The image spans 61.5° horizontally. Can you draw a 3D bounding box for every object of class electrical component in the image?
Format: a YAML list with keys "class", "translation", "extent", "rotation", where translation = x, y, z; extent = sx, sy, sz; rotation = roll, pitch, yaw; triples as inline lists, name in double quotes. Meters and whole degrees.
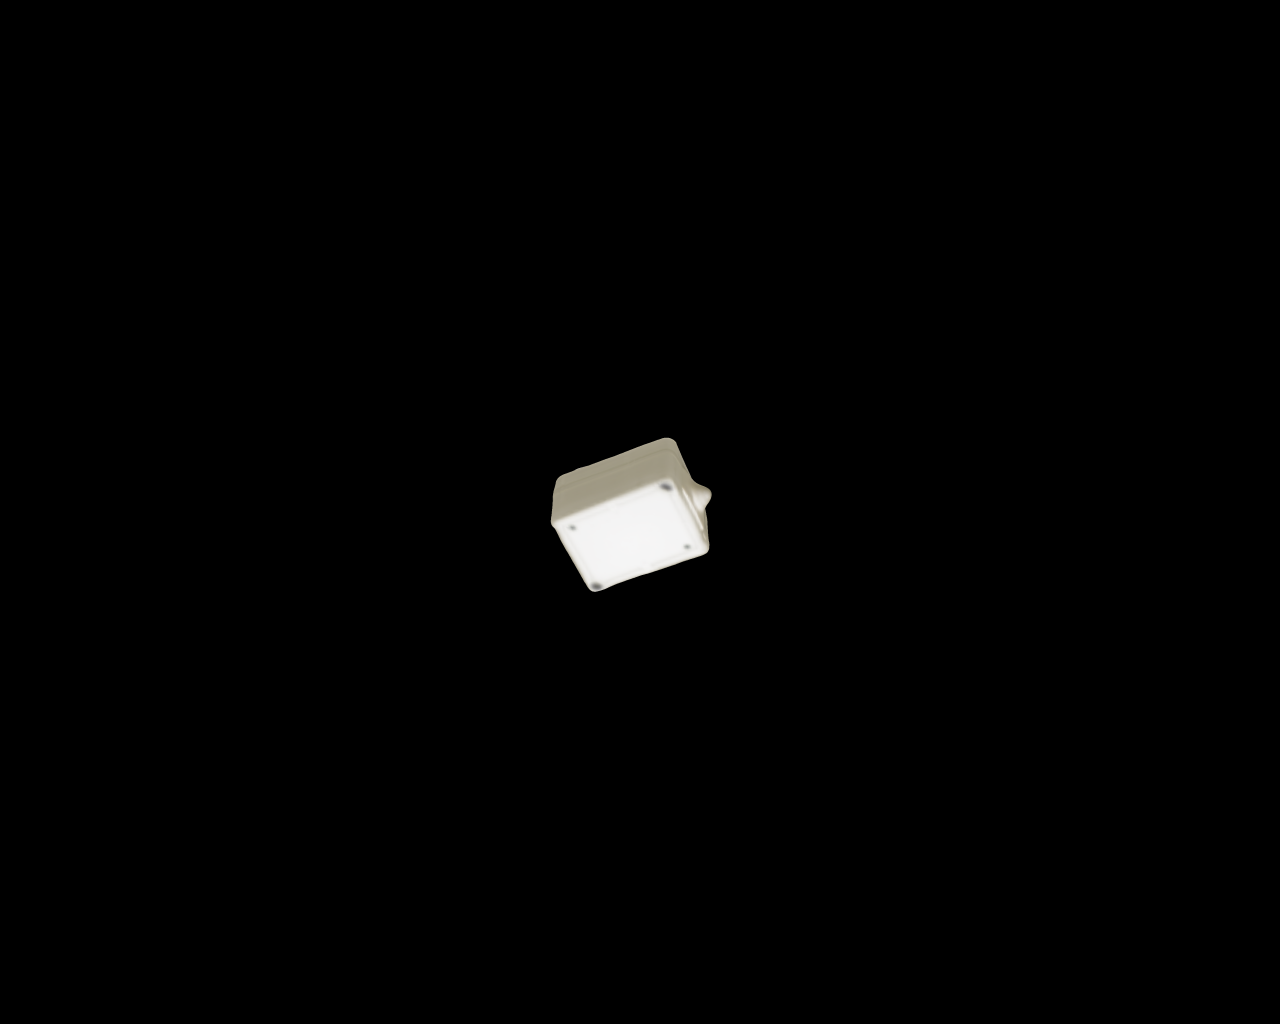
- class: "electrical component"
  translation: [0.001, -0.003, 0.650]
  extent: [0.096, 0.061, 0.061]
  rotation: [-20, 31, 13]
